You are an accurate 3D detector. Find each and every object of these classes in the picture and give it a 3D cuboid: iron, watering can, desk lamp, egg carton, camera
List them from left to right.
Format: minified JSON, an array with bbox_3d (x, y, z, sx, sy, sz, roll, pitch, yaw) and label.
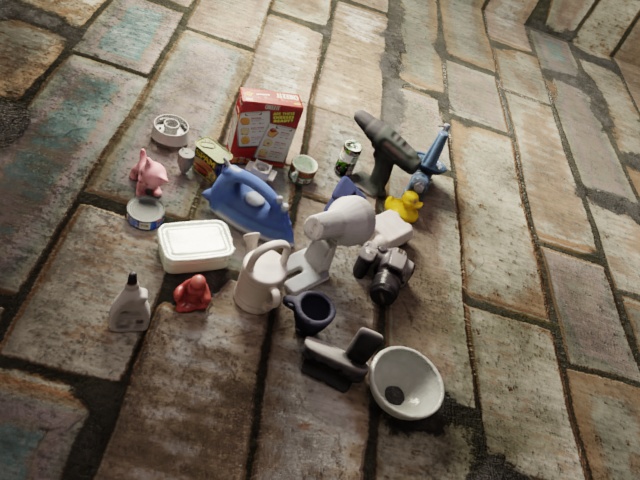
[{"bbox_3d":[-0.154,-0.095,1.404,0.258,0.141,0.119,31,45,7],"label":"iron"},{"bbox_3d":[-0.125,0.061,1.235,0.172,0.194,0.101,42,47,18],"label":"watering can"},{"bbox_3d":[0.012,0.005,1.331,0.204,0.213,0.117,-25,62,-38],"label":"desk lamp"},{"bbox_3d":[0.154,0.081,1.401,0.143,0.101,0.137,24,45,-1],"label":"camera"},{"bbox_3d":[0.175,-0.019,1.524,0.151,0.069,0.107,-27,64,-38],"label":"egg carton"}]

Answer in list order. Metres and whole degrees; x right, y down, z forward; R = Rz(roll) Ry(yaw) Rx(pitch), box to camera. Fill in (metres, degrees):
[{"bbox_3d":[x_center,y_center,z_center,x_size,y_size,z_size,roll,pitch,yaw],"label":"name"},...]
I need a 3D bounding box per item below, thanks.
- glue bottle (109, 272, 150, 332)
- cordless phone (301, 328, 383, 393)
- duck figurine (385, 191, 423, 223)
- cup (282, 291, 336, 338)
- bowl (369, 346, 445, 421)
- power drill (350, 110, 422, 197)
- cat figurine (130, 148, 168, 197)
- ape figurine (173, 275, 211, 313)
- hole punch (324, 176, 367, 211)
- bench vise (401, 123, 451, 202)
[{"bbox_3d":[-0.362,0.117,1.098,0.078,0.173,0.037,3,48,-20],"label":"glue bottle"},{"bbox_3d":[0.045,0.217,1.170,0.147,0.185,0.094,22,45,-2],"label":"cordless phone"},{"bbox_3d":[0.241,-0.105,1.620,0.104,0.086,0.077,26,45,1],"label":"duck figurine"},{"bbox_3d":[-0.034,0.167,1.246,0.118,0.095,0.092,21,45,-4],"label":"cup"},{"bbox_3d":[0.173,0.314,1.212,0.168,0.074,0.167,12,46,-12],"label":"bowl"},{"bbox_3d":[0.164,-0.232,1.618,0.229,0.208,0.076,32,45,8],"label":"power drill"},{"bbox_3d":[-0.410,-0.163,1.376,0.067,0.117,0.127,-11,54,-30],"label":"cat figurine"},{"bbox_3d":[-0.264,0.107,1.206,0.078,0.092,0.076,27,45,3],"label":"ape figurine"},{"bbox_3d":[0.077,-0.105,1.548,0.101,0.091,0.109,27,45,3],"label":"hole punch"},{"bbox_3d":[0.326,-0.218,1.665,0.122,0.219,0.207,12,46,-12],"label":"bench vise"}]
